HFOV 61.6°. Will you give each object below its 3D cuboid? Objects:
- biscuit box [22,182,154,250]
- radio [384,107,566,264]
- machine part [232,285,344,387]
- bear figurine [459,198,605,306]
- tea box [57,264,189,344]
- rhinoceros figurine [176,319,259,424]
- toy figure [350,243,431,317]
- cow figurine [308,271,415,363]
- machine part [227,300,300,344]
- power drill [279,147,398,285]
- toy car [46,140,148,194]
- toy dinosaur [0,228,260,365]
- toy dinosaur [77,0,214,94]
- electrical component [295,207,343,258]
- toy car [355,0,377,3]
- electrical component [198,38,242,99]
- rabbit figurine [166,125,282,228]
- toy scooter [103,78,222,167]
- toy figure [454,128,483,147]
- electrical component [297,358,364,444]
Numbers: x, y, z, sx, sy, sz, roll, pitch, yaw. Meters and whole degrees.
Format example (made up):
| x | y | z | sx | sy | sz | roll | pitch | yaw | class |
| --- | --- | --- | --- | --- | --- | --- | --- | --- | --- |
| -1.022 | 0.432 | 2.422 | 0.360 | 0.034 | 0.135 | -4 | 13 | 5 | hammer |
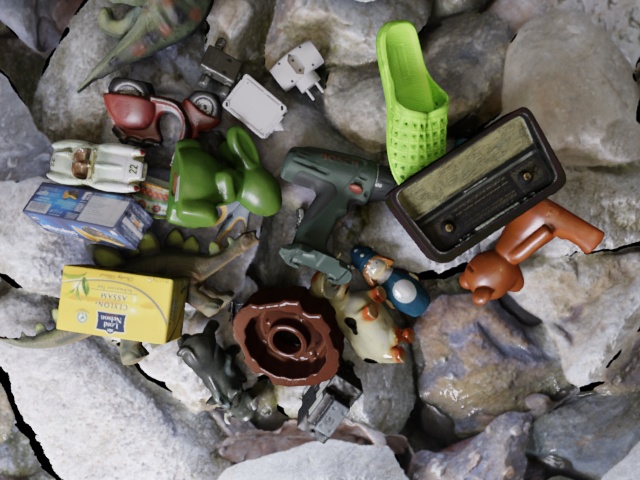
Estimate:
| x | y | z | sx | sy | sz | roll | pitch | yaw | class |
| --- | --- | --- | --- | --- | --- | --- | --- | --- | --- |
| -0.361 | -0.038 | 0.830 | 0.203 | 0.062 | 0.059 | 10 | 62 | 25 | biscuit box |
| 0.221 | -0.073 | 0.772 | 0.230 | 0.073 | 0.131 | -33 | 93 | 2 | radio |
| -0.047 | 0.151 | 0.847 | 0.180 | 0.056 | 0.179 | 7 | 119 | 14 | machine part |
| 0.322 | 0.028 | 0.852 | 0.132 | 0.120 | 0.195 | 28 | 100 | -8 | bear figurine |
| -0.290 | 0.092 | 0.795 | 0.170 | 0.068 | 0.098 | 5 | 89 | 7 | tea box |
| -0.163 | 0.222 | 0.890 | 0.073 | 0.112 | 0.190 | -28 | 118 | 0 | rhinoceros figurine |
| 0.114 | 0.063 | 0.892 | 0.154 | 0.058 | 0.064 | 40 | 59 | -4 | toy figure |
| 0.052 | 0.123 | 0.881 | 0.127 | 0.085 | 0.194 | -22 | 115 | 37 | cow figurine |
| -0.090 | 0.136 | 0.915 | 0.139 | 0.039 | 0.084 | 13 | 105 | -3 | machine part |
| 0.039 | -0.041 | 0.825 | 0.232 | 0.086 | 0.207 | 21 | 72 | -7 | power drill |
| -0.346 | -0.114 | 0.831 | 0.202 | 0.056 | 0.073 | 9 | 90 | 30 | toy car |
| -0.313 | 0.093 | 0.881 | 0.471 | 0.105 | 0.198 | -30 | 89 | 2 | toy dinosaur |
| -0.218 | -0.383 | 0.794 | 0.192 | 0.131 | 0.404 | 20 | 105 | -2 | toy dinosaur |
| -0.003 | -0.001 | 0.886 | 0.078 | 0.045 | 0.102 | 2 | 99 | -1 | electrical component |
| 0.076 | -0.407 | 0.790 | 0.162 | 0.109 | 0.102 | -30 | 116 | 14 | toy car |
| -0.153 | -0.270 | 0.839 | 0.063 | 0.021 | 0.094 | 23 | 67 | -20 | electrical component |
| -0.142 | -0.088 | 0.835 | 0.170 | 0.121 | 0.159 | 6 | 77 | -26 | rabbit figurine |
| -0.251 | -0.176 | 0.846 | 0.184 | 0.075 | 0.135 | 9 | 100 | -6 | toy scooter |
| 0.239 | -0.084 | 0.853 | 0.082 | 0.089 | 0.180 | 0 | 91 | 5 | toy figure |
| 0.015 | 0.261 | 0.886 | 0.058 | 0.134 | 0.115 | 32 | 99 | -7 | electrical component |
